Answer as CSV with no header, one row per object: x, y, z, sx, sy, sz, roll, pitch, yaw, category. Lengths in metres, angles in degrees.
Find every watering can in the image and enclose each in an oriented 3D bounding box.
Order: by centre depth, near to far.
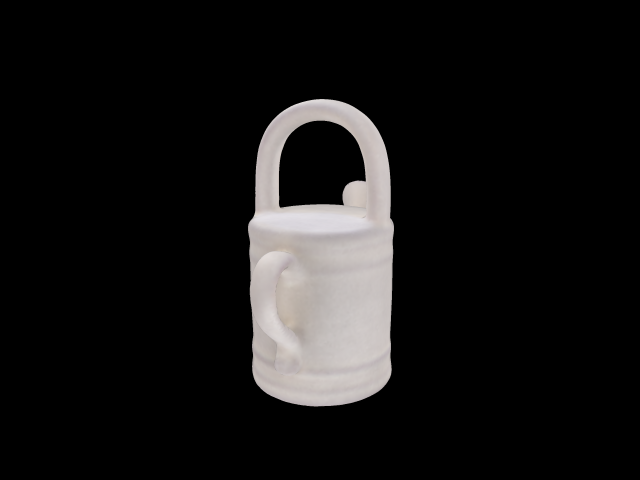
0.002,0.001,0.401,0.101,0.194,0.173,0,15,2,watering can
